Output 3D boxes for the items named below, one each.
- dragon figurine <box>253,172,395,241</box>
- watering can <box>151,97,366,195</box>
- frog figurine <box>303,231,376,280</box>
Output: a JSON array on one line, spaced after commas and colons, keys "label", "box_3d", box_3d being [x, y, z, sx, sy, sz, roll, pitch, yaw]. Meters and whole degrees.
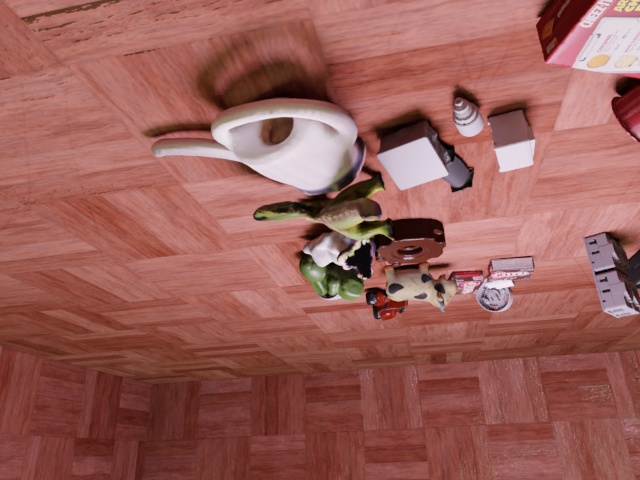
[{"label": "dragon figurine", "box_3d": [0.003, -0.045, 0.885, 0.242, 0.122, 0.411, -7, -179, 12]}, {"label": "watering can", "box_3d": [-0.080, -0.141, 0.788, 0.346, 0.105, 0.222, -4, 163, 38]}, {"label": "frog figurine", "box_3d": [0.044, 0.014, 1.186, 0.137, 0.122, 0.161, 8, -168, -41]}]
